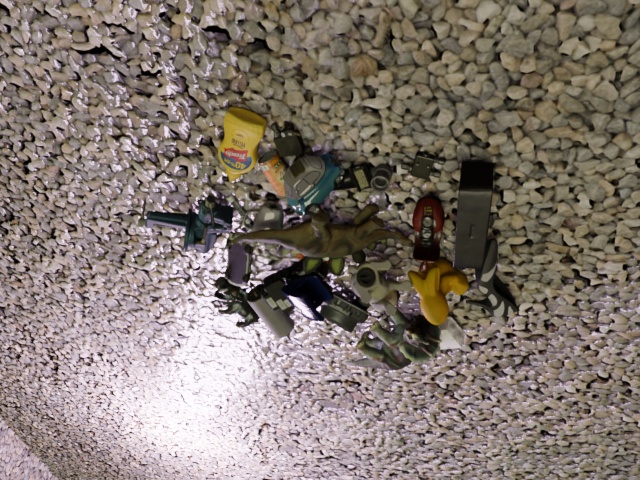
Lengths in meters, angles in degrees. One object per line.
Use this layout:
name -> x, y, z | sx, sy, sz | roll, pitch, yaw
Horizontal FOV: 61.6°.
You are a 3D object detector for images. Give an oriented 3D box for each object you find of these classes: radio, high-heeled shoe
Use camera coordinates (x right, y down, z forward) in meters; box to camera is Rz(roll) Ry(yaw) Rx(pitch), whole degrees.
radio -> 0.343, -0.057, 1.208 | 0.073, 0.131, 0.229 | 6, 131, 13
high-heeled shoe -> 0.458, 0.101, 1.352 | 0.145, 0.086, 0.248 | 6, 132, 0

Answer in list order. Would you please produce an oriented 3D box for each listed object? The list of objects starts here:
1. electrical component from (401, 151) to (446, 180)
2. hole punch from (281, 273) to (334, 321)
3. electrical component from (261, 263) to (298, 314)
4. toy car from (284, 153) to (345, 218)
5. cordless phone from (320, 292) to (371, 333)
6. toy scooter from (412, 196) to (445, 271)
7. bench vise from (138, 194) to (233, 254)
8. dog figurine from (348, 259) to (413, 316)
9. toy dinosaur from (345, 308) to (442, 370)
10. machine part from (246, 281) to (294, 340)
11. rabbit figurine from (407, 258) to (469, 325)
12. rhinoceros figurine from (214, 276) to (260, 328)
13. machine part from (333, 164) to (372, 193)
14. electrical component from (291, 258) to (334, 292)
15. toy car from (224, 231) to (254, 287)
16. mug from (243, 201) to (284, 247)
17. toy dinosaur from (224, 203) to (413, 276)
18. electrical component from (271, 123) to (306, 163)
electrical component -> 0.233, -0.171, 1.217 | 0.094, 0.021, 0.063 | 14, 132, 6
hole punch -> -0.041, 0.161, 1.458 | 0.116, 0.092, 0.142 | -14, 129, 34
electrical component -> -0.100, 0.144, 1.541 | 0.134, 0.058, 0.114 | -27, 117, 8
toy car -> -0.027, -0.137, 1.235 | 0.161, 0.109, 0.102 | -42, 140, 18
cordless phone -> 0.093, 0.160, 1.522 | 0.146, 0.089, 0.184 | 30, 120, -9
toy scooter -> 0.254, -0.005, 1.278 | 0.075, 0.135, 0.183 | 5, 130, 14
bench vise -> -0.358, -0.045, 1.429 | 0.241, 0.129, 0.223 | 8, 154, -14
dog figurine -> 0.136, 0.124, 1.397 | 0.172, 0.121, 0.190 | 46, 169, 2
toy dinosaur -> 0.216, 0.311, 1.550 | 0.192, 0.131, 0.404 | 39, 143, 10
machine part -> -0.149, 0.216, 1.633 | 0.079, 0.079, 0.243 | -16, 123, 28
rabbit figurine -> 0.296, 0.127, 1.355 | 0.122, 0.173, 0.162 | -12, 130, 30
rhinoceros figurine -> -0.257, 0.189, 1.645 | 0.112, 0.073, 0.190 | -22, 120, 33
machine part -> 0.059, -0.140, 1.289 | 0.139, 0.039, 0.084 | -14, 133, 25
electrical component -> -0.010, 0.095, 1.478 | 0.119, 0.048, 0.075 | 34, 134, -17
toy car -> -0.231, 0.054, 1.532 | 0.074, 0.056, 0.201 | 14, 130, 4
mug -> -0.143, -0.051, 1.405 | 0.110, 0.081, 0.107 | 23, 122, 6
toy dinosaur -> -0.003, -0.004, 1.343 | 0.472, 0.105, 0.198 | 7, 129, -2
electrical component -> -0.069, -0.223, 1.250 | 0.078, 0.045, 0.102 | -2, 129, 17
